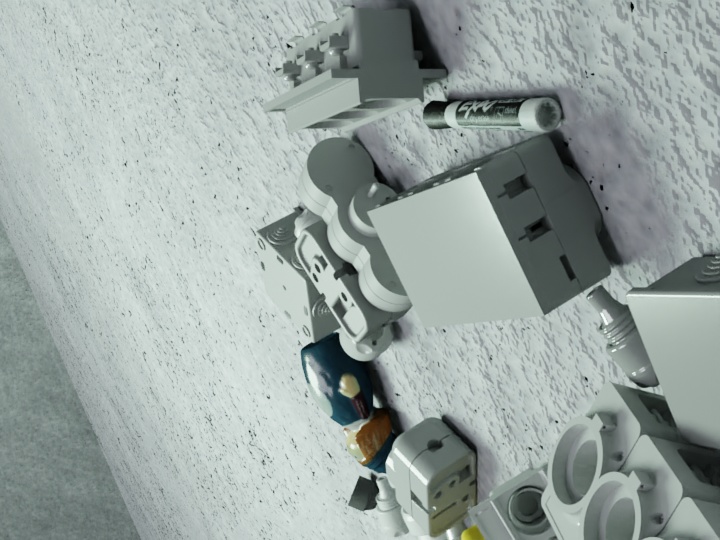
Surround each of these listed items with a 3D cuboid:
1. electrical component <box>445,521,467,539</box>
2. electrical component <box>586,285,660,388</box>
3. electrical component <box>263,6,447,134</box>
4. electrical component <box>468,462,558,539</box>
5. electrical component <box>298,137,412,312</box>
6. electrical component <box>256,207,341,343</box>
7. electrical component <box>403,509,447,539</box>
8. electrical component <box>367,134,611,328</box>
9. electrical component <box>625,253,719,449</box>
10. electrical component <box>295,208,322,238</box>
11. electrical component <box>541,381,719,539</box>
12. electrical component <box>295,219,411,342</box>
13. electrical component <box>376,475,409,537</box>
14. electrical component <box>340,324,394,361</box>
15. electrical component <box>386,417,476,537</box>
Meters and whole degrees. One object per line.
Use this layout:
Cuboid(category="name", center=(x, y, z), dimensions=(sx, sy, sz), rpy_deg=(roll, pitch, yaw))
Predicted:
Cuboid(category="electrical component", center=(0.093, 0.248, 0.962), dimensions=(0.062, 0.048, 0.048), rpy_deg=(65, 158, 10))
Cuboid(category="electrical component", center=(0.150, 0.034, 0.598), dimensions=(0.061, 0.035, 0.035), rpy_deg=(48, 157, -2))
Cuboid(category="electrical component", center=(-0.008, -0.131, 0.711), dimensions=(0.121, 0.079, 0.063), rpy_deg=(175, 90, -65))
Cuboid(category="electrical component", center=(0.143, 0.206, 0.780), dimensions=(0.121, 0.079, 0.063), rpy_deg=(59, 179, 6))
Cuboid(category="electrical component", center=(0.008, -0.040, 0.796), dimensions=(0.138, 0.052, 0.073), rpy_deg=(57, 157, 11))
Cuboid(category="electrical component", center=(-0.050, 0.006, 0.976), dimensions=(0.100, 0.048, 0.099), rpy_deg=(43, 151, 37))
Cuboid(category="electrical component", center=(0.069, 0.239, 1.000), dimensions=(0.045, 0.045, 0.055), rpy_deg=(-1, 115, 65))
Cuboid(category="electrical component", center=(0.078, -0.020, 0.663), dimensions=(0.089, 0.062, 0.150), rpy_deg=(64, 157, -5))
Cuboid(category="electrical component", center=(0.188, 0.039, 0.519), dimensions=(0.100, 0.048, 0.099), rpy_deg=(-1, 115, 65))
Cuboid(category="electrical component", center=(-0.027, -0.026, 0.911), dimensions=(0.061, 0.035, 0.035), rpy_deg=(42, 150, 35))
Cuboid(category="electrical component", center=(0.155, 0.138, 0.560), dimensions=(0.150, 0.062, 0.089), rpy_deg=(-111, 40, -60))
Cuboid(category="electrical component", center=(0.000, 0.000, 0.851), dimensions=(0.095, 0.059, 0.053), rpy_deg=(57, 157, 11))
Cuboid(category="electrical component", center=(0.032, 0.237, 1.089), dimensions=(0.035, 0.035, 0.061), rpy_deg=(10, 124, 62))
Cuboid(category="electrical component", center=(0.003, 0.058, 0.933), dimensions=(0.043, 0.043, 0.062), rpy_deg=(58, 159, 8))
Cuboid(category="electrical component", center=(0.062, 0.177, 0.932), dimensions=(0.059, 0.054, 0.095), rpy_deg=(42, 150, 38))
